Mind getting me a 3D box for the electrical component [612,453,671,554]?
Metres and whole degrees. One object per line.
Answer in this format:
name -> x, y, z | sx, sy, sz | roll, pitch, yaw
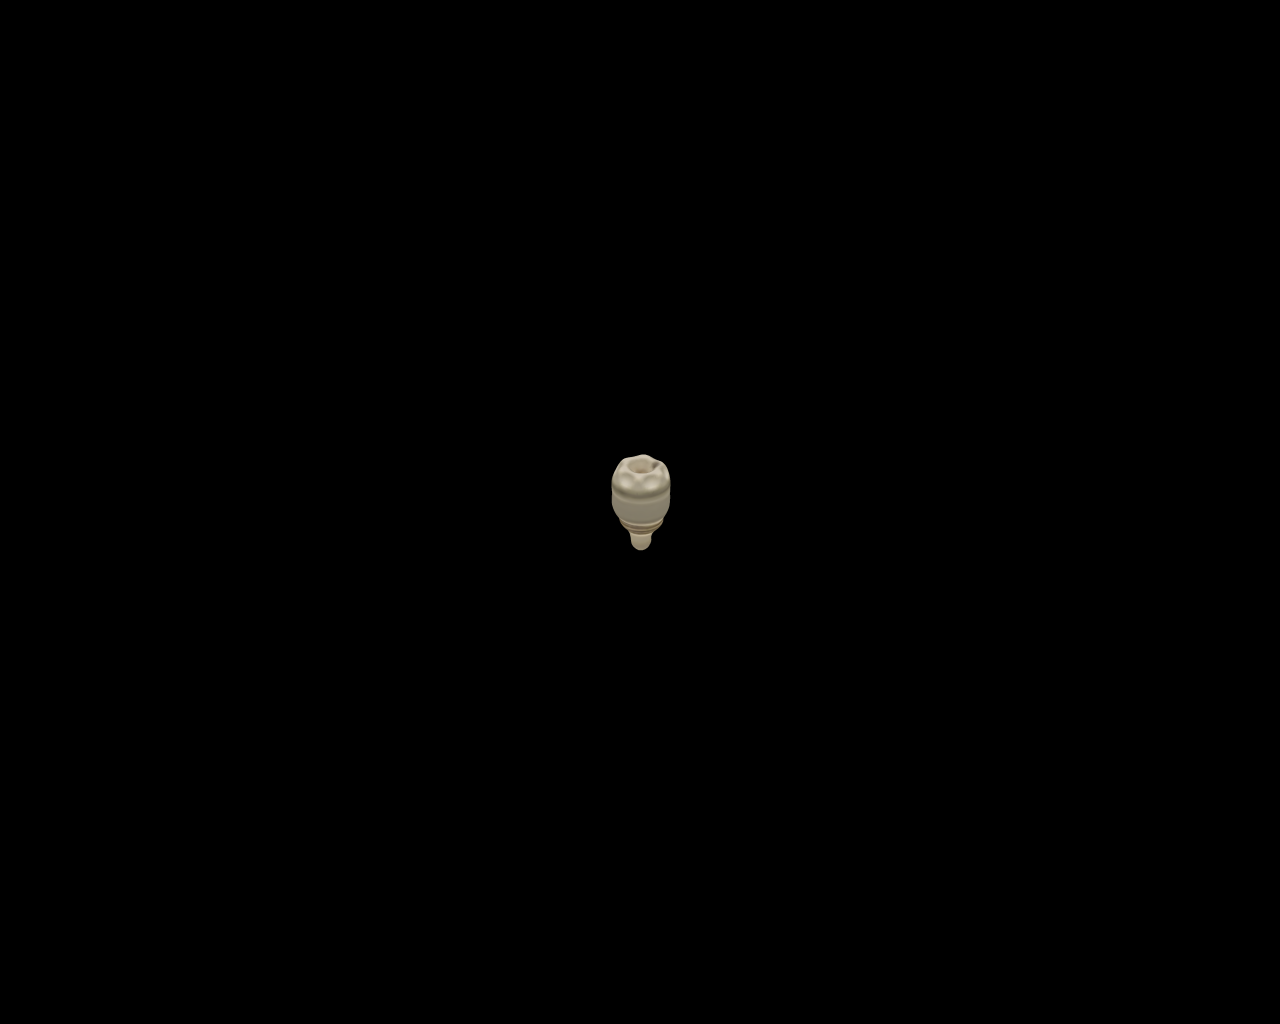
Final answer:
electrical component -> 0.001, -0.003, 0.650 | 0.035, 0.061, 0.035 | 0, 34, 0
